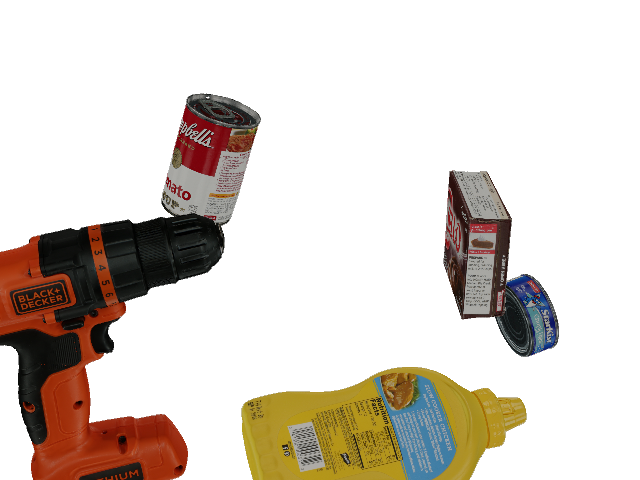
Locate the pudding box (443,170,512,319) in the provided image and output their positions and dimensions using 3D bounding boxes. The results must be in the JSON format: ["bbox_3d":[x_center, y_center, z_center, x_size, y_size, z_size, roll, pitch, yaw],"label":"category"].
[{"bbox_3d":[0.129,0.001,0.890,0.039,0.090,0.113,-2,23,-3],"label":"pudding box"}]

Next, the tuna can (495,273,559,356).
[{"bbox_3d":[0.220,0.082,1.154,0.033,0.086,0.086,-19,5,-14],"label":"tuna can"}]

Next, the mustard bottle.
[{"bbox_3d":[0.048,0.136,0.722,0.191,0.096,0.058,-12,-34,-10],"label":"mustard bottle"}]

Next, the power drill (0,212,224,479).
[{"bbox_3d":[-0.142,0.077,0.707,0.184,0.187,0.057,-12,26,-6],"label":"power drill"}]

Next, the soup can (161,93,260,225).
[{"bbox_3d":[-0.100,-0.072,0.961,0.068,0.102,0.068,15,25,-7],"label":"soup can"}]
